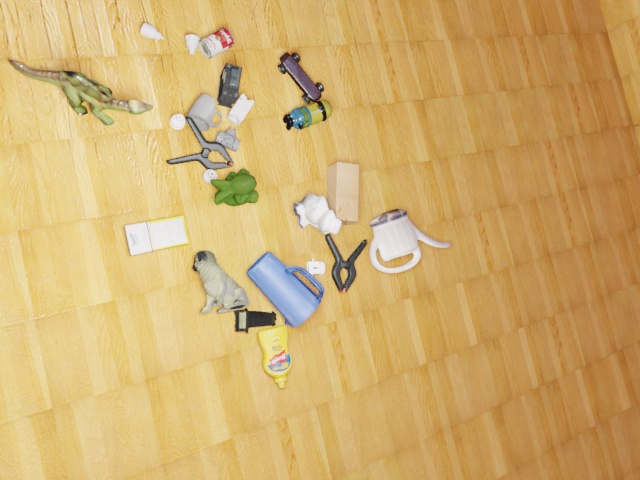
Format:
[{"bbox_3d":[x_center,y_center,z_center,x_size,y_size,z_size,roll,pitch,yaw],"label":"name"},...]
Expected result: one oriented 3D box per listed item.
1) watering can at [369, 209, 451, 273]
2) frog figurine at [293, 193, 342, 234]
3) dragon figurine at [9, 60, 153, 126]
[{"bbox_3d":[0.318,-0.011,1.905,0.350,0.103,0.224,-19,89,-25],"label":"watering can"},{"bbox_3d":[0.005,-0.088,1.749,0.125,0.160,0.134,-47,141,-51],"label":"frog figurine"},{"bbox_3d":[-0.686,-0.443,1.470,0.408,0.242,0.123,20,81,-22],"label":"dragon figurine"}]
